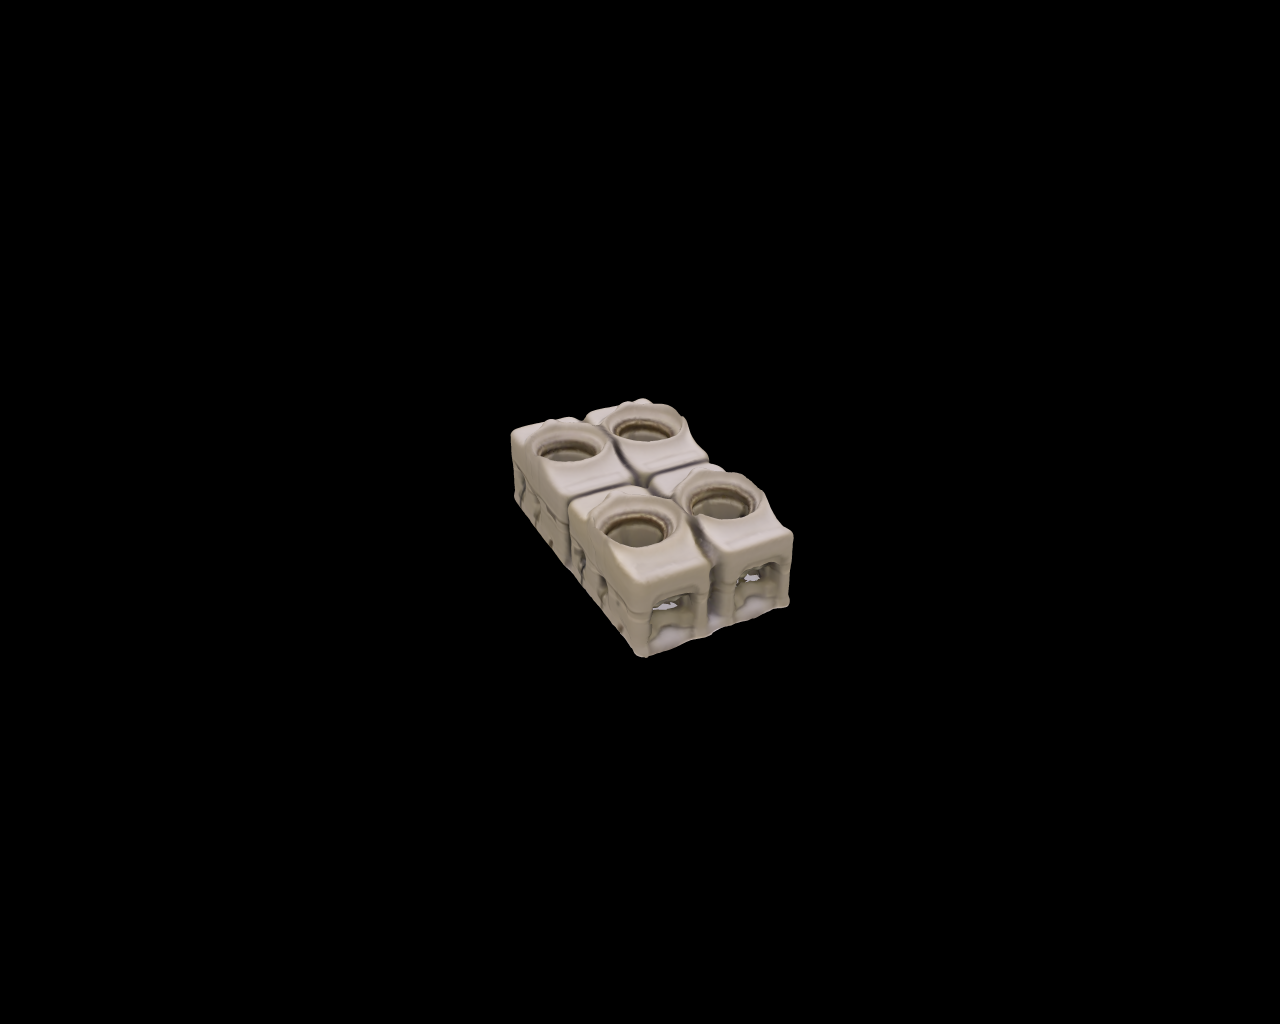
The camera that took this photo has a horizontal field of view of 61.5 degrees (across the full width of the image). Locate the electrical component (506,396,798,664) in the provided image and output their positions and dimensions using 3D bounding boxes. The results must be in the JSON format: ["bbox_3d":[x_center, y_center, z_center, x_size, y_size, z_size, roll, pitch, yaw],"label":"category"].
[{"bbox_3d":[0.001,-0.003,0.650,0.105,0.060,0.186,-16,37,-22],"label":"electrical component"}]
